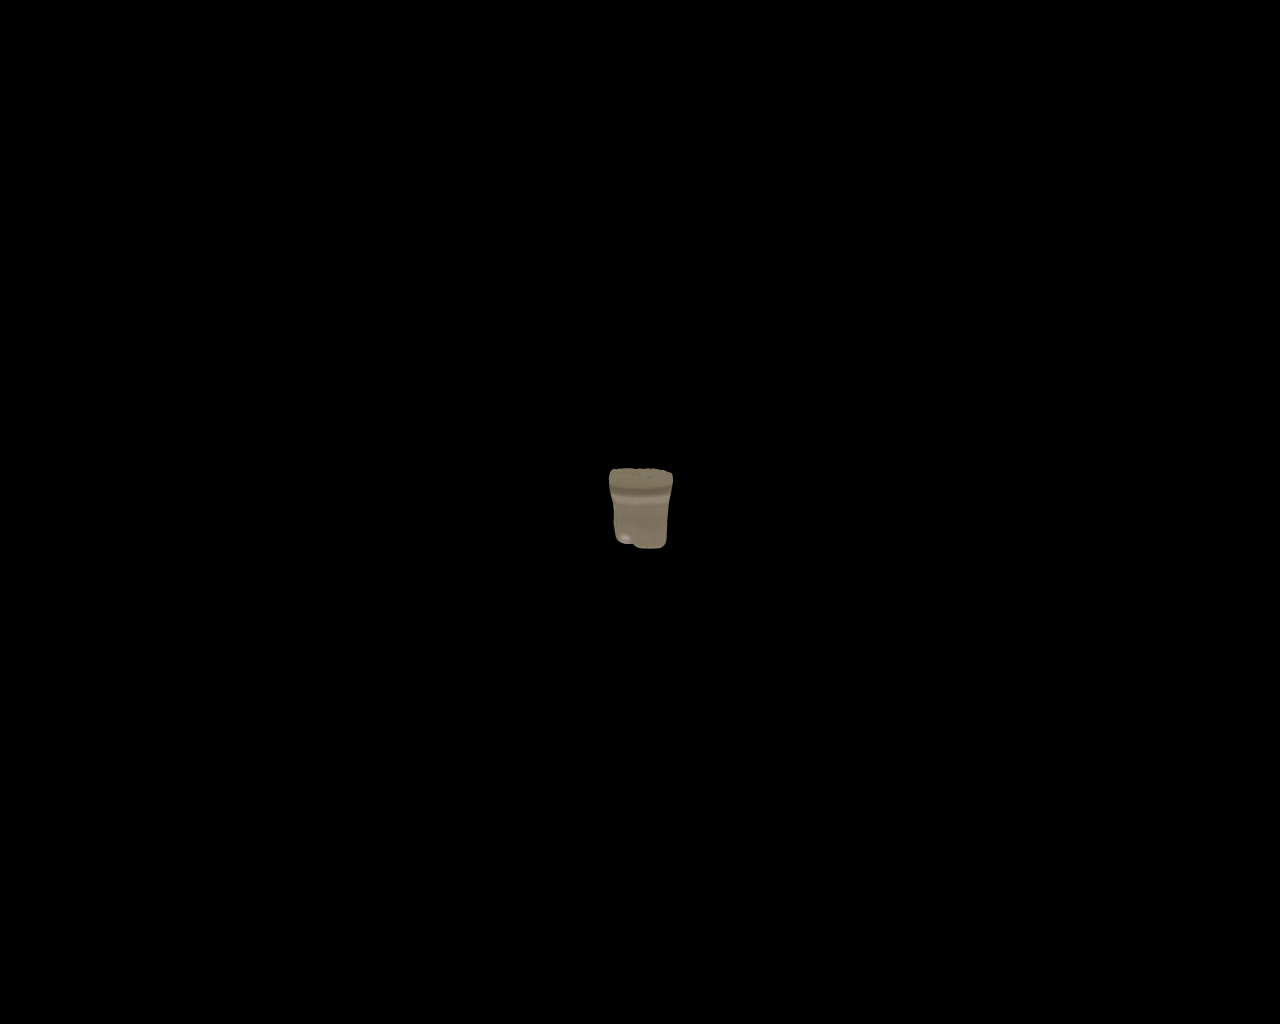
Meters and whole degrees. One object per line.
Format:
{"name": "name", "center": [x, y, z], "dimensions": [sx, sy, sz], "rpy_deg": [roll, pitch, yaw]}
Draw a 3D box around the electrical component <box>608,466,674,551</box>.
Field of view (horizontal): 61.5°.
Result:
{"name": "electrical component", "center": [0.001, -0.003, 0.650], "dimensions": [0.040, 0.046, 0.040], "rpy_deg": [0, 9, 0]}
